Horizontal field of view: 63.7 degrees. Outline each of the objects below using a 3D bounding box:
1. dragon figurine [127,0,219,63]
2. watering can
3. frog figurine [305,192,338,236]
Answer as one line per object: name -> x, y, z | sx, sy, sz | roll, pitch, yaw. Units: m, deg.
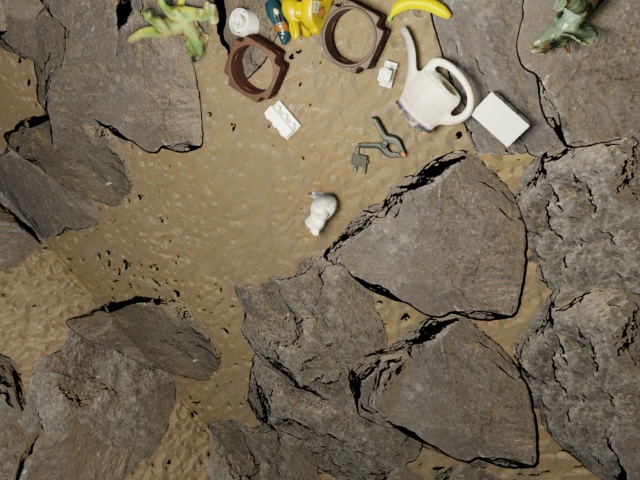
dragon figurine -> -0.531, -0.774, 1.924 | 0.405, 0.241, 0.124 | -28, 14, 33
watering can -> 0.322, -0.482, 1.617 | 0.220, 0.350, 0.105 | -48, -13, 32
frog figurine -> 0.006, -0.095, 1.894 | 0.123, 0.159, 0.137 | -1, 2, -4
